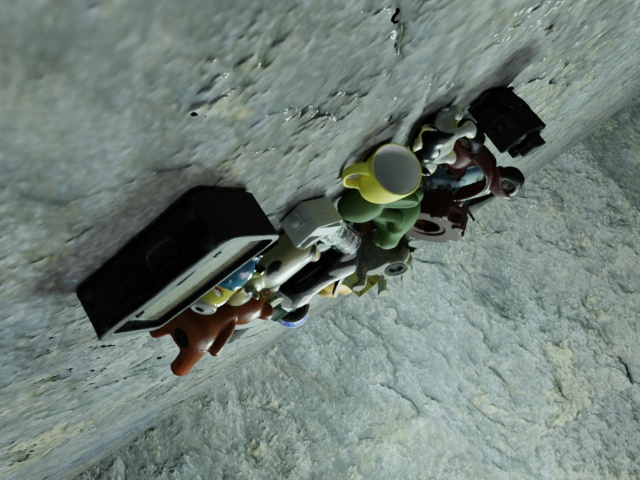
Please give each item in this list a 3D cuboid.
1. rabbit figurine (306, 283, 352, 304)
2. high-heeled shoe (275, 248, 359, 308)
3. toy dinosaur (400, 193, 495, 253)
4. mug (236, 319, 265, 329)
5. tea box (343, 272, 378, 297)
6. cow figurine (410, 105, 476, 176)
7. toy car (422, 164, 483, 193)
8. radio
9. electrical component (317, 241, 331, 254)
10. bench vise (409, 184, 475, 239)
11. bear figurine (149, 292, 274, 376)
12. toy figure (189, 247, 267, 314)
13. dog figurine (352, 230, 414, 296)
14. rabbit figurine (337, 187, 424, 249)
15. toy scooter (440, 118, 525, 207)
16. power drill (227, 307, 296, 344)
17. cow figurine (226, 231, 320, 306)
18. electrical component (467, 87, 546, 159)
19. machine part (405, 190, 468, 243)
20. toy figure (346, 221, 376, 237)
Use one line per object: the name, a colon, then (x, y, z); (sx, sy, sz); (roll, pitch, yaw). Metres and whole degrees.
rabbit figurine: (-0.013, 0.111, 1.385); (0.173, 0.121, 0.162); (-19, -175, 34)
high-heeled shoe: (-0.033, 0.062, 1.141); (0.249, 0.086, 0.145); (0, 122, -26)
toy dinosaur: (0.298, -0.052, 1.469); (0.192, 0.131, 0.405); (-30, 175, -43)
mug: (-0.172, 0.147, 1.168); (0.107, 0.081, 0.109); (-12, 137, -50)
tea box: (0.105, 0.052, 1.357); (0.068, 0.098, 0.170); (-42, -171, 34)
cow figurine: (0.189, -0.155, 0.933); (0.098, 0.068, 0.167); (-23, 163, -23)
toy car: (0.277, -0.168, 1.090); (0.162, 0.109, 0.102); (-16, 140, -13)
radio: (-0.174, 0.032, 0.657); (0.229, 0.073, 0.131); (-38, 169, 16)
electrical component: (-0.002, -0.003, 1.080); (0.075, 0.048, 0.119); (-39, 167, 21)
bench vise: (0.278, -0.093, 1.269); (0.223, 0.129, 0.241); (-42, -173, 2)
bear figurine: (-0.193, 0.144, 0.991); (0.132, 0.120, 0.196); (-38, 174, 38)
toy figure: (-0.141, 0.047, 0.809); (0.180, 0.082, 0.089); (-44, 163, 33)
dog figurine: (0.133, 0.009, 1.225); (0.121, 0.191, 0.172); (23, 135, -38)
rabbit figurine: (0.115, -0.060, 1.009); (0.170, 0.121, 0.159); (3, 152, -47)
toy scooter: (0.277, -0.131, 1.009); (0.075, 0.184, 0.135); (-47, -176, -42)
power drill: (-0.148, 0.182, 1.374); (0.232, 0.086, 0.207); (-39, 172, 31)
cow figurine: (-0.091, 0.048, 0.949); (0.195, 0.085, 0.127); (-36, 168, -8)
electrical component: (0.350, -0.213, 0.982); (0.115, 0.134, 0.058); (-26, 166, -43)
machine part: (0.227, -0.047, 1.141); (0.179, 0.179, 0.056); (106, 1, -73)
toy figure: (0.107, -0.044, 1.202); (0.154, 0.058, 0.064); (-28, 158, -26)
